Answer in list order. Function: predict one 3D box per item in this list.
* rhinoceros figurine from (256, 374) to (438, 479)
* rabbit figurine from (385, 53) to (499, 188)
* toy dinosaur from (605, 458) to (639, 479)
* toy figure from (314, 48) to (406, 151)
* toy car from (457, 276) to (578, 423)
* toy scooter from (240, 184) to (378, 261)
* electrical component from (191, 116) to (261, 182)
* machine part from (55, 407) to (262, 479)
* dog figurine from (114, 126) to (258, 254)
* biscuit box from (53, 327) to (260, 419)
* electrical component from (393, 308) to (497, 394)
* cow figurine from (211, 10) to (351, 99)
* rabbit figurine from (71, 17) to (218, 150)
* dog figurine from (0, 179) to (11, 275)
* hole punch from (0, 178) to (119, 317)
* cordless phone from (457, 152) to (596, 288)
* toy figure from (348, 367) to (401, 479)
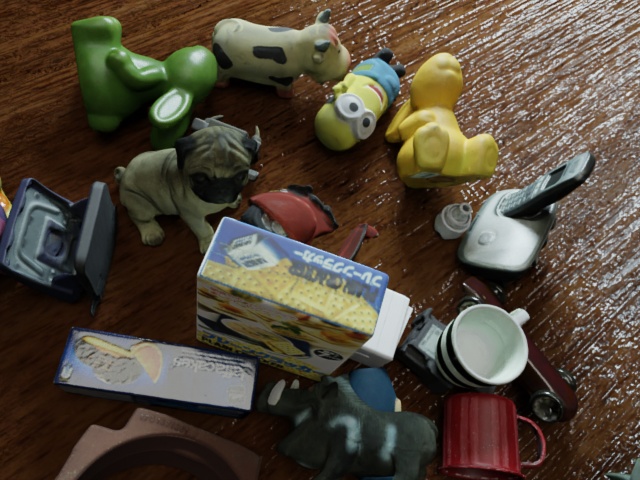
[{"bbox_3d":[0.022,0.195,0.548,0.191,0.073,0.112,9,80,21],"label":"rhinoceros figurine"},{"bbox_3d":[0.161,-0.161,0.735,0.122,0.162,0.173,0,88,-11],"label":"rabbit figurine"},{"bbox_3d":[0.315,0.395,0.551,0.192,0.131,0.405,20,70,-3],"label":"toy dinosaur"},{"bbox_3d":[0.060,-0.198,0.772,0.082,0.089,0.180,33,55,-1],"label":"toy figure"},{"bbox_3d":[0.241,0.135,0.670,0.202,0.053,0.089,52,36,13],"label":"toy car"},{"bbox_3d":[-0.001,-0.002,0.664,0.135,0.075,0.184,-43,97,-22],"label":"toy scooter"},{"bbox_3d":[-0.124,-0.127,0.720,0.102,0.045,0.078,14,92,-4],"label":"electrical component"},{"bbox_3d":[-0.151,0.274,0.481,0.201,0.087,0.201,23,45,-5],"label":"machine part"},{"bbox_3d":[-0.162,-0.079,0.607,0.172,0.190,0.121,10,65,-7],"label":"dog figurine"},{"bbox_3d":[-0.168,0.144,0.577,0.203,0.059,0.063,11,65,-8],"label":"biscuit box"},{"bbox_3d":[0.156,0.147,0.656,0.119,0.047,0.075,35,64,3],"label":"electrical component"},{"bbox_3d":[-0.053,-0.262,0.748,0.195,0.127,0.085,8,68,-7],"label":"cow figurine"},{"bbox_3d":[-0.214,-0.203,0.688,0.170,0.121,0.159,-9,76,-13],"label":"rabbit figurine"},{"bbox_3d":[-0.374,-0.038,0.525,0.108,0.219,0.191,-17,72,-23],"label":"dog figurine"},{"bbox_3d":[-0.277,0.003,0.585,0.092,0.115,0.142,2,63,-8],"label":"hole punch"},{"bbox_3d":[0.270,-0.025,0.684,0.089,0.184,0.146,37,64,0],"label":"cordless phone"},{"bbox_3d":[0.062,0.221,0.597,0.057,0.064,0.154,17,62,-47],"label":"toy figure"}]
